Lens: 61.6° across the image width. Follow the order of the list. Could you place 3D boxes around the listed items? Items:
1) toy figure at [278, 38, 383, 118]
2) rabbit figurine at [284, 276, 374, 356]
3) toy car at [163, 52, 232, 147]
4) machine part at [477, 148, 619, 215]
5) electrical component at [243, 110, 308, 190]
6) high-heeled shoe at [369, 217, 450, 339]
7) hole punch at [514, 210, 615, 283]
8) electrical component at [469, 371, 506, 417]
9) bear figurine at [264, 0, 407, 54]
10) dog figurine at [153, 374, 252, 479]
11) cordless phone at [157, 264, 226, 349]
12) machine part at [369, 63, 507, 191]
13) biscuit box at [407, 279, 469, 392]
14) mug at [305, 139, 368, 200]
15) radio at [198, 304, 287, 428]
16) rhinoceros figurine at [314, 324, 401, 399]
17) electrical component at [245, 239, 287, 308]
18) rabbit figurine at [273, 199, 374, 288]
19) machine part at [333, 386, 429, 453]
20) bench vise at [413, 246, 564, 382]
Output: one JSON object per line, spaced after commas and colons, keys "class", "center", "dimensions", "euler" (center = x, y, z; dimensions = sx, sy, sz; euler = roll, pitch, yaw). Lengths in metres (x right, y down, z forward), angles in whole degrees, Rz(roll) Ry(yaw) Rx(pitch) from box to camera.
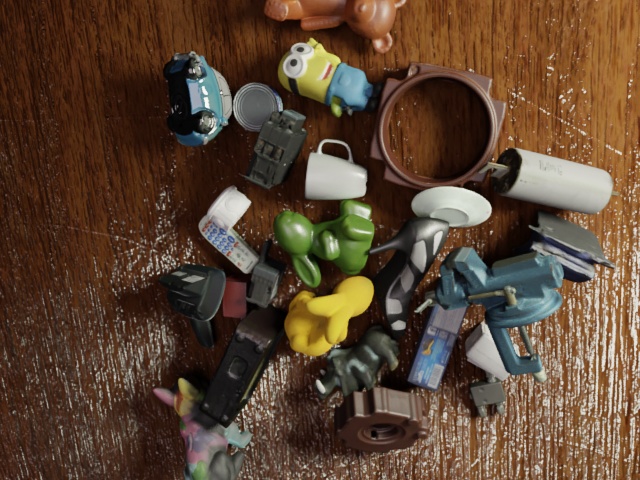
{"class": "toy figure", "center": [0.014, -0.265, 0.914], "dimensions": [0.180, 0.082, 0.089], "euler": [24, 143, -1]}
{"class": "rabbit figurine", "center": [0.018, 0.125, 0.973], "dimensions": [0.173, 0.162, 0.122], "euler": [-36, 82, 14]}
{"class": "toy car", "center": [-0.212, -0.251, 0.960], "dimensions": [0.109, 0.103, 0.161], "euler": [9, 109, 41]}
{"class": "machine part", "center": [0.363, -0.091, 0.842], "dimensions": [0.243, 0.079, 0.079], "euler": [11, 107, -15]}
{"class": "electrical component", "center": [-0.072, -0.162, 0.942], "dimensions": [0.058, 0.115, 0.134], "euler": [27, 110, 4]}
{"class": "high-heeled shoe", "center": [0.170, 0.070, 0.956], "dimensions": [0.145, 0.086, 0.248], "euler": [-17, 126, 0]}
{"class": "hole punch", "center": [0.387, 0.022, 0.880], "dimensions": [0.142, 0.116, 0.092], "euler": [28, 116, 6]}
{"class": "electrical component", "center": [0.311, 0.285, 1.005], "dimensions": [0.063, 0.021, 0.094], "euler": [-15, 100, 17]}
{"class": "bear figurine", "center": [0.030, -0.379, 0.861], "dimensions": [0.196, 0.132, 0.120], "euler": [27, 113, 12]}
{"class": "dog figurine", "center": [-0.252, 0.381, 1.090], "dimensions": [0.108, 0.191, 0.219], "euler": [-26, 111, 24]}
{"class": "cordless phone", "center": [-0.231, 0.144, 1.055], "dimensions": [0.147, 0.089, 0.184], "euler": [7, 118, 46]}
{"class": "machine part", "center": [0.191, -0.181, 0.889], "dimensions": [0.202, 0.087, 0.200], "euler": [14, 106, 8]}
{"class": "biscuit box", "center": [0.217, 0.172, 0.980], "dimensions": [0.059, 0.063, 0.202], "euler": [18, 107, 8]}
{"class": "mug", "center": [0.032, -0.120, 0.951], "dimensions": [0.107, 0.081, 0.109], "euler": [9, 99, 1]}
{"class": "radio", "center": [-0.147, 0.242, 1.048], "dimensions": [0.073, 0.131, 0.229], "euler": [28, 108, 8]}
{"class": "rhinoceros figurine", "center": [0.068, 0.242, 1.027], "dimensions": [0.112, 0.073, 0.190], "euler": [43, 109, -1]}
{"class": "electrical component", "center": [-0.098, 0.061, 1.025], "dimensions": [0.048, 0.075, 0.119], "euler": [22, 104, 7]}
{"class": "rabbit figurine", "center": [-0.002, -0.003, 0.964], "dimensions": [0.170, 0.121, 0.159], "euler": [10, 127, -5]}
{"class": "machine part", "center": [0.113, 0.341, 1.006], "dimensions": [0.179, 0.056, 0.179], "euler": [1, 135, 1]}
{"class": "bench vise", "center": [0.289, 0.123, 0.859], "dimensions": [0.224, 0.129, 0.240], "euler": [-21, 100, 22]}
